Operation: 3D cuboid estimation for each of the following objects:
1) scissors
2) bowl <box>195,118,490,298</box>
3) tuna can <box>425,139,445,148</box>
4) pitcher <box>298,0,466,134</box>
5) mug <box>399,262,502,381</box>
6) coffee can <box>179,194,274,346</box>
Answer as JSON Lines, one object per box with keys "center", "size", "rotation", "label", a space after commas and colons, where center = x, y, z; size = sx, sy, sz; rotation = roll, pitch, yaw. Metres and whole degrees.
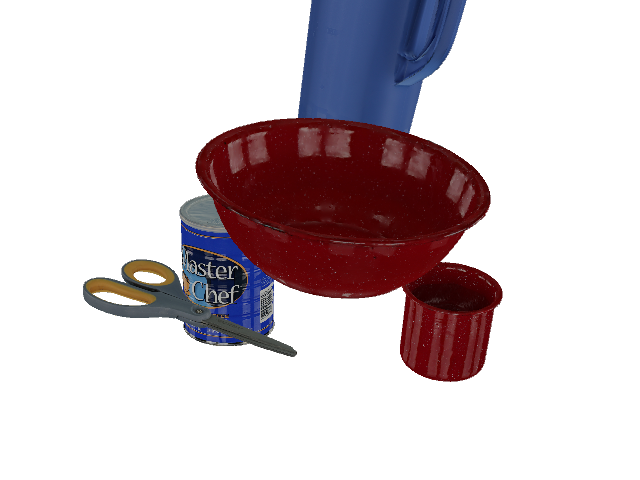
{"center": [-0.109, 0.056, 0.949], "size": [0.202, 0.016, 0.096], "rotation": [11, 29, 7], "label": "scissors"}
{"center": [0.010, -0.014, 0.593], "size": [0.162, 0.055, 0.162], "rotation": [6, 27, -3], "label": "bowl"}
{"center": [0.061, -0.049, 0.837], "size": [0.086, 0.034, 0.086], "rotation": [0, 32, 0], "label": "tuna can"}
{"center": [0.055, -0.200, 0.994], "size": [0.145, 0.243, 0.149], "rotation": [11, 16, 3], "label": "pitcher"}
{"center": [0.116, 0.072, 1.007], "size": [0.093, 0.081, 0.117], "rotation": [-2, 29, -11], "label": "mug"}
{"center": [-0.101, 0.030, 1.170], "size": [0.103, 0.140, 0.103], "rotation": [1, 23, -1], "label": "coffee can"}
